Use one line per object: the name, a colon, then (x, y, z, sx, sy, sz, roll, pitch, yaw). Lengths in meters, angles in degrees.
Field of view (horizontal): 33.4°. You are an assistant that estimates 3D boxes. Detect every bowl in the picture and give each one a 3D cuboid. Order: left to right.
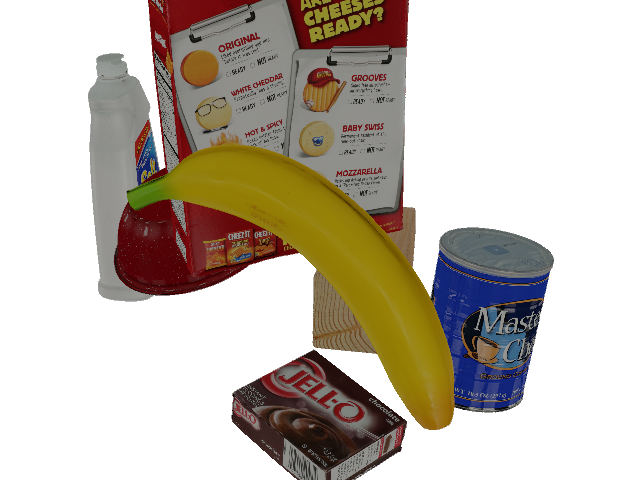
bowl: (-0.119, -0.024, 0.953, 0.162, 0.055, 0.162, -13, 37, 10)

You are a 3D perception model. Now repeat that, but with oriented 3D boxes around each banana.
banana: (0.001, 0.011, 0.529, 0.198, 0.070, 0.037, 38, 22, 1)

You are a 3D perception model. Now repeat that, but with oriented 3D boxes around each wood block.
wood block: (0.053, 0.037, 1.191, 0.091, 0.090, 0.206, 5, 23, 8)

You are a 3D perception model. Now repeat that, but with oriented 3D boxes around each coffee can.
coffee can: (0.149, 0.071, 0.980, 0.103, 0.140, 0.103, 7, 21, -3)

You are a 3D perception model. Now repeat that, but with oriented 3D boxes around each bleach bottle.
bleach bottle: (-0.207, -0.069, 1.123, 0.068, 0.251, 0.102, 3, 26, 15)

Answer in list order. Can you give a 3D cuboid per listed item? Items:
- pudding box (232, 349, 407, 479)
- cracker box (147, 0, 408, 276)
pudding box: (-0.002, 0.144, 0.850, 0.089, 0.039, 0.114, -25, 47, -36)
cracker box: (-0.027, -0.096, 0.731, 0.164, 0.214, 0.072, -13, 32, -18)
